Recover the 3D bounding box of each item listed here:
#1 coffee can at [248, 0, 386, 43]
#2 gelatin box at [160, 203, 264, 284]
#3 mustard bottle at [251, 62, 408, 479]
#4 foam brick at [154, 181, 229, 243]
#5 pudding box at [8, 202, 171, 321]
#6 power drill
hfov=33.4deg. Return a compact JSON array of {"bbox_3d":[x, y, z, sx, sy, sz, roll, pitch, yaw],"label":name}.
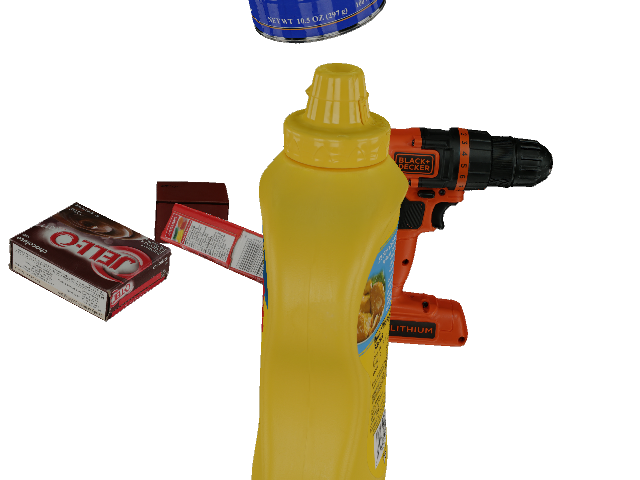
[{"bbox_3d":[-0.014,-0.227,0.759,0.103,0.140,0.103,-9,37,7],"label":"coffee can"},{"bbox_3d":[-0.050,0.008,0.711,0.073,0.030,0.089,21,-2,43],"label":"gelatin box"},{"bbox_3d":[0.004,0.023,0.436,0.058,0.192,0.096,8,25,10],"label":"mustard bottle"},{"bbox_3d":[-0.140,-0.030,1.158,0.078,0.051,0.053,1,27,-8],"label":"foam brick"},{"bbox_3d":[-0.204,0.017,0.946,0.114,0.039,0.089,23,32,20],"label":"pudding box"},{"bbox_3d":[0.098,-0.005,0.915,0.184,0.188,0.057,4,16,0],"label":"power drill"}]
